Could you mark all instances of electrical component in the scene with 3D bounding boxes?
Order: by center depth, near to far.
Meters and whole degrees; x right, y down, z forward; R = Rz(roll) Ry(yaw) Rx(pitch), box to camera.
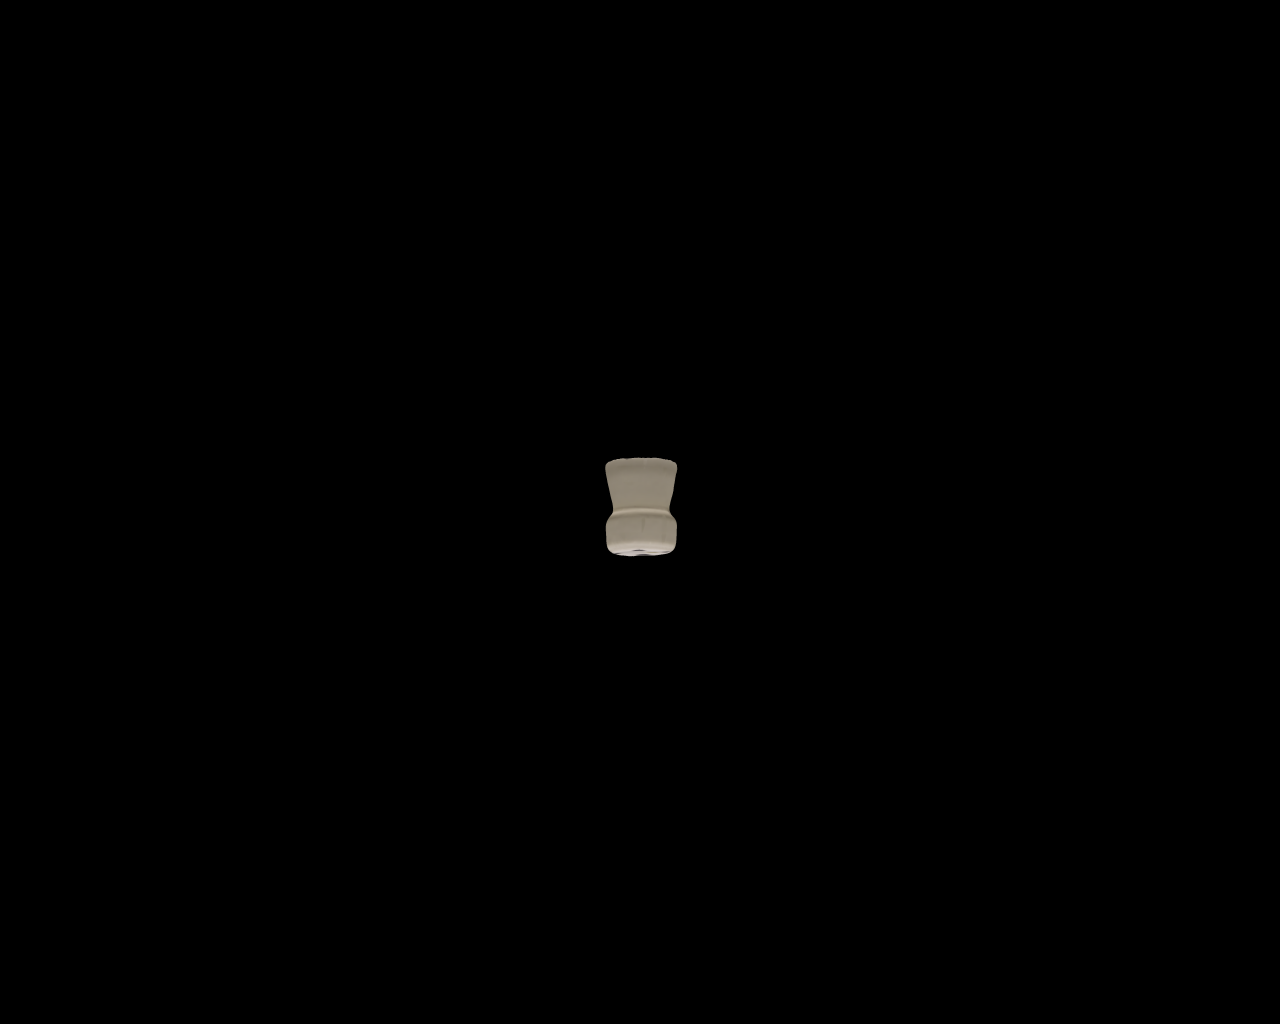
[{"bbox_3d":[0.001,-0.003,0.650,0.045,0.055,0.045,0,-9,0],"label":"electrical component"}]
